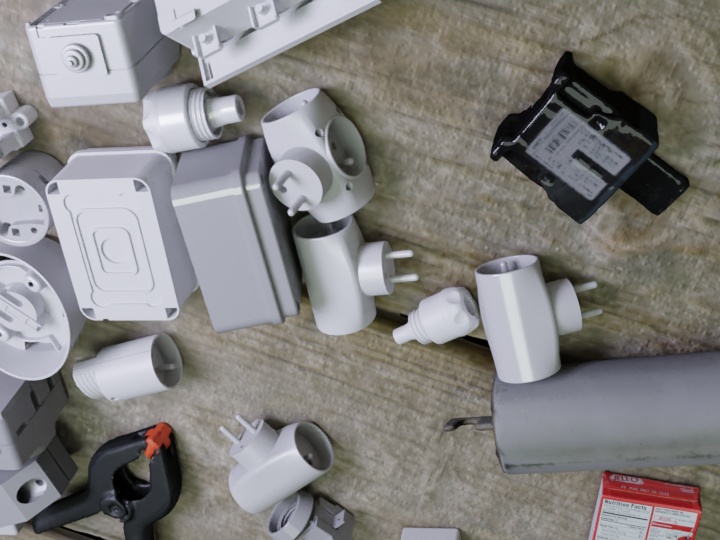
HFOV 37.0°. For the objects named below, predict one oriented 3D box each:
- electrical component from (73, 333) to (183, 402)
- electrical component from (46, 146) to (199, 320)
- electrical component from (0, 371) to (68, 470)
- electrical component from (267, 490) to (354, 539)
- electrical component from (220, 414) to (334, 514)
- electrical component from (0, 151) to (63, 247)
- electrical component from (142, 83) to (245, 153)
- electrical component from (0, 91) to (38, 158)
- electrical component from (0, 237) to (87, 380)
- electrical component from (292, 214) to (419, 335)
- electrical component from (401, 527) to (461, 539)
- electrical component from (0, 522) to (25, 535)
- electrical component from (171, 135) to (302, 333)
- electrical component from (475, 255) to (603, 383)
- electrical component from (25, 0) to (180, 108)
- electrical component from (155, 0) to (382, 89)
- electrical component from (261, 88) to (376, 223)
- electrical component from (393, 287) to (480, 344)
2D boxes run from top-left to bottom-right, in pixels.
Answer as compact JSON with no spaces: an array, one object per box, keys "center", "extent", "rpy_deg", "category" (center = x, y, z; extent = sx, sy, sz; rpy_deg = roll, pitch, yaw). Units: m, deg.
[{"center":[-0.182,0.078,0.824],"extent":[0.081,0.043,0.043],"rpy_deg":[-14,116,20],"category":"electrical component"},{"center":[-0.161,-0.026,0.748],"extent":[0.078,0.057,0.113],"rpy_deg":[-1,120,13],"category":"electrical component"},{"center":[-0.320,0.110,0.846],"extent":[0.150,0.089,0.061],"rpy_deg":[-1,120,13],"category":"electrical component"},{"center":[-0.041,0.209,0.871],"extent":[0.055,0.048,0.066],"rpy_deg":[38,121,-20],"category":"electrical component"},{"center":[-0.074,0.143,0.838],"extent":[0.077,0.044,0.079],"rpy_deg":[-37,107,28],"category":"electrical component"},{"center":[-0.235,-0.052,0.756],"extent":[0.055,0.047,0.055],"rpy_deg":[6,121,9],"category":"electrical component"},{"center":[-0.107,-0.101,0.700],"extent":[0.062,0.043,0.043],"rpy_deg":[-8,118,15],"category":"electrical component"},{"center":[-0.261,-0.091,0.733],"extent":[0.066,0.055,0.048],"rpy_deg":[-9,118,17],"category":"electrical component"},{"center":[-0.248,0.025,0.794],"extent":[0.099,0.064,0.099],"rpy_deg":[6,121,9],"category":"electrical component"},{"center":[0.000,0.000,0.736],"extent":[0.079,0.043,0.077],"rpy_deg":[-5,119,15],"category":"electrical component"},{"center":[0.057,0.263,0.862],"extent":[0.047,0.075,0.083],"rpy_deg":[-2,120,14],"category":"electrical component"},{"center":[-0.321,0.180,0.914],"extent":[0.066,0.047,0.076],"rpy_deg":[-2,120,14],"category":"electrical component"},{"center":[-0.079,-0.024,0.716],"extent":[0.057,0.078,0.113],"rpy_deg":[-11,118,5],"category":"electrical component"},{"center":[0.124,0.028,0.723],"extent":[0.079,0.044,0.077],"rpy_deg":[-15,103,-2],"category":"electrical component"},{"center":[-0.156,-0.134,0.659],"extent":[0.062,0.096,0.061],"rpy_deg":[-1,121,13],"category":"electrical component"},{"center":[-0.056,-0.170,0.628],"extent":[0.121,0.063,0.078],"rpy_deg":[-21,73,23],"category":"electrical component"},{"center":[-0.033,-0.064,0.684],"extent":[0.044,0.079,0.077],"rpy_deg":[-15,117,34],"category":"electrical component"},{"center":[0.051,0.036,0.752],"extent":[0.061,0.035,0.035],"rpy_deg":[-26,112,27],"category":"electrical component"}]
